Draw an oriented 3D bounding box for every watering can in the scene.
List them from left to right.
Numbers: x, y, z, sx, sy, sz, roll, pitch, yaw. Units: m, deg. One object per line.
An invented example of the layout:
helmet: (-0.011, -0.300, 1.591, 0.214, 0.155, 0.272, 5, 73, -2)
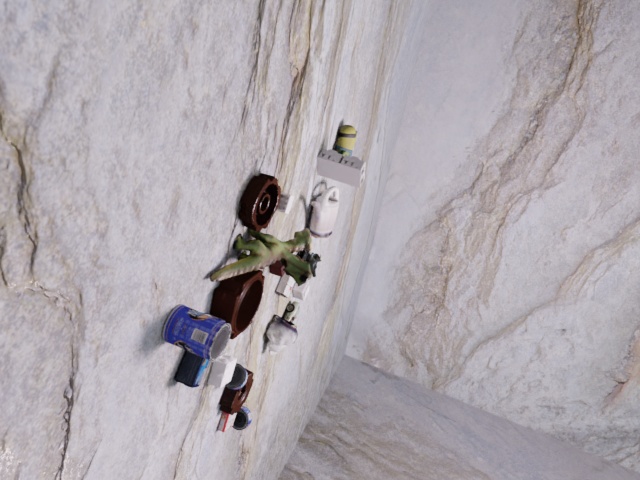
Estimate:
watering can: (0.007, -0.108, 2.154, 0.352, 0.104, 0.221, -38, 145, -66)

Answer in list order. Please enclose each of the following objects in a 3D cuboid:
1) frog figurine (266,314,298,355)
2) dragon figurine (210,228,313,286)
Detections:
frog figurine: (-0.169, 0.411, 2.138, 0.136, 0.124, 0.160, 31, 85, -42)
dragon figurine: (-0.138, 0.064, 1.572, 0.418, 0.243, 0.119, -54, 163, -54)
